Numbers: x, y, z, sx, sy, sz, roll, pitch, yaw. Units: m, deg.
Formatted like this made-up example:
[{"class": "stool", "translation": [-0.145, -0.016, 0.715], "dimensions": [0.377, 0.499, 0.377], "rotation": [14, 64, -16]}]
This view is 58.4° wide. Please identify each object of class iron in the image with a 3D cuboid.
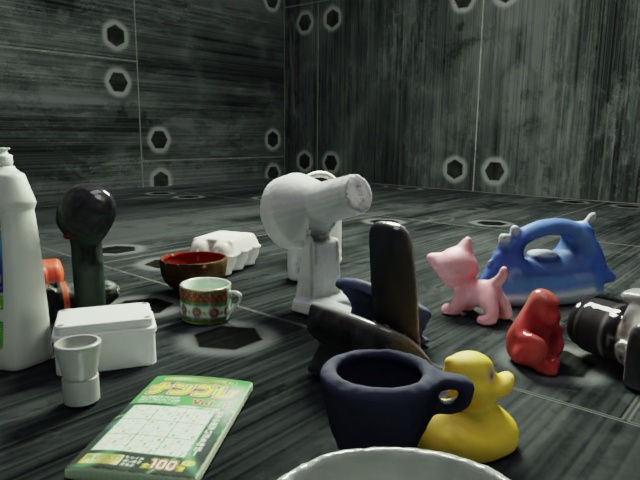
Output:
[{"class": "iron", "translation": [0.366, 0.028, 0.956], "dimensions": [0.259, 0.141, 0.118], "rotation": [-4, 11, -21]}]

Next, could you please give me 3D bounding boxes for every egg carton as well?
[{"class": "egg carton", "translation": [-0.191, 0.023, 1.150], "dimensions": [0.107, 0.069, 0.151], "rotation": [4, 11, 19]}]

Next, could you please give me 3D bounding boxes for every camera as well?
[{"class": "camera", "translation": [0.377, 0.102, 0.672], "dimensions": [0.143, 0.101, 0.136], "rotation": [-5, 12, -29]}]

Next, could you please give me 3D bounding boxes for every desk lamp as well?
[{"class": "desk lamp", "translation": [0.008, 0.003, 0.876], "dimensions": [0.118, 0.213, 0.202], "rotation": [-10, 15, -43]}]

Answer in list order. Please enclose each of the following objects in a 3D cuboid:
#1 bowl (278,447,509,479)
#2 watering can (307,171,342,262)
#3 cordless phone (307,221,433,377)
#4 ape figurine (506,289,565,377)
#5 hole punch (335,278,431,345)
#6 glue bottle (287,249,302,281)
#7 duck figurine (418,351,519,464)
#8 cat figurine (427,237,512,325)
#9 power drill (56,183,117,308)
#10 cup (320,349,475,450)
[{"class": "bowl", "translation": [0.044, 0.182, 0.297], "dimensions": [0.167, 0.075, 0.167], "rotation": [1, 11, 0]}, {"class": "watering can", "translation": [-0.006, -0.049, 1.211], "dimensions": [0.101, 0.194, 0.172], "rotation": [-5, 12, -27]}, {"class": "cordless phone", "translation": [0.051, 0.066, 0.618], "dimensions": [0.094, 0.185, 0.147], "rotation": [-9, 14, -41]}, {"class": "ape figurine", "translation": [0.261, 0.104, 0.680], "dimensions": [0.078, 0.092, 0.076], "rotation": [-5, 12, -28]}, {"class": "hole punch", "translation": [0.080, 0.090, 0.746], "dimensions": [0.101, 0.091, 0.108], "rotation": [-8, 14, -39]}, {"class": "glue bottle", "translation": [-0.022, -0.011, 1.063], "dimensions": [0.078, 0.173, 0.037], "rotation": [-2, 11, -10]}, {"class": "duck figurine", "translation": [0.123, 0.139, 0.500], "dimensions": [0.104, 0.086, 0.077], "rotation": [-1, 11, -6]}, {"class": "cat figurine", "translation": [0.225, 0.056, 0.864], "dimensions": [0.067, 0.118, 0.127], "rotation": [-10, 15, -44]}, {"class": "power drill", "translation": [-0.299, 0.027, 0.747], "dimensions": [0.076, 0.208, 0.228], "rotation": [-6, 12, -30]}, {"class": "cup", "translation": [0.059, 0.144, 0.448], "dimensions": [0.117, 0.095, 0.092], "rotation": [1, 11, 3]}]
